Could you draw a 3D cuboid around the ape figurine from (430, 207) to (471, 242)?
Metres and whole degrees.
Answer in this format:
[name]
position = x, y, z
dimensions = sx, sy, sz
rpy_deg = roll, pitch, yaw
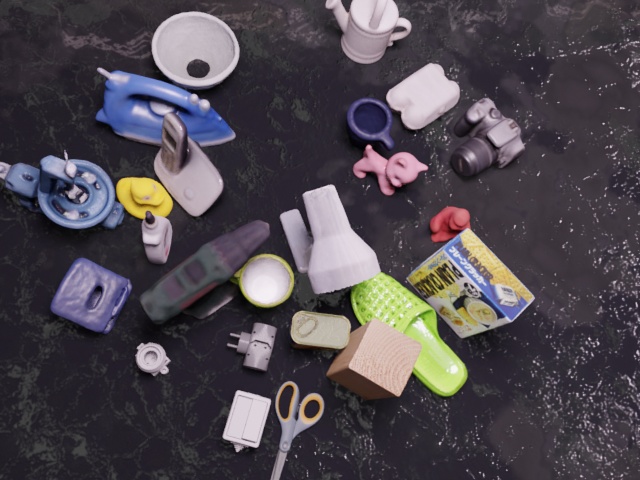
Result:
[ape figurine]
position = 0.261, -0.035, 1.117
dimensions = 0.078, 0.092, 0.076
rpy_deg = 28, 71, 0

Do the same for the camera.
[camera]
position = 0.330, -0.203, 1.174
dimensions = 0.137, 0.100, 0.143
rpy_deg = -34, 81, -17

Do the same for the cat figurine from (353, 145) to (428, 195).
[cat figurine]
position = 0.138, -0.145, 1.116
dimensions = 0.128, 0.117, 0.067
rpy_deg = 31, 71, 1

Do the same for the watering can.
[watering can]
position = 0.100, -0.455, 1.163
dimensions = 0.173, 0.194, 0.101
rpy_deg = -9, 75, -11

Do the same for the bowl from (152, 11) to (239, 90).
[bowl]
position = -0.246, -0.364, 1.143
dimensions = 0.167, 0.074, 0.167
rpy_deg = 3, 73, -8

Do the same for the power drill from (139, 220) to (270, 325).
[power drill]
position = -0.185, 0.062, 0.954
dimensions = 0.230, 0.208, 0.075
rpy_deg = -36, 81, -17

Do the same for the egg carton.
[egg carton]
position = 0.217, -0.299, 1.201
dimensions = 0.150, 0.069, 0.107
rpy_deg = -38, 82, -17

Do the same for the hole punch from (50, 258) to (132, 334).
[hole punch]
position = -0.385, 0.095, 0.974
dimensions = 0.101, 0.091, 0.109
rpy_deg = 22, 71, -2

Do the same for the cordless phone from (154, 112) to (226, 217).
[cordless phone]
position = -0.234, -0.135, 1.018
dimensions = 0.094, 0.185, 0.147
rpy_deg = -41, 83, -17

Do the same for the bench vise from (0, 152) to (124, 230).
[bench vise]
position = -0.446, -0.084, 0.950
dimensions = 0.207, 0.219, 0.121
rpy_deg = 1, 73, -9

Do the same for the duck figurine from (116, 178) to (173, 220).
[duck figurine]
position = -0.323, -0.086, 1.041
dimensions = 0.104, 0.086, 0.077
rpy_deg = 27, 71, 0

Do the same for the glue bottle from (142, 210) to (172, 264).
[glue bottle]
position = -0.282, -0.015, 0.980
dimensions = 0.037, 0.173, 0.078
rpy_deg = 5, 73, -7

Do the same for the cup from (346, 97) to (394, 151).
[cup]
position = 0.100, -0.213, 1.143
dimensions = 0.092, 0.095, 0.117
rpy_deg = -37, 82, -17

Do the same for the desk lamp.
[desk lamp]
position = 0.009, 0.004, 1.000
dimensions = 0.118, 0.213, 0.203
rpy_deg = -19, 77, -14

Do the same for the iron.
[iron]
position = -0.284, -0.253, 1.068
dimensions = 0.258, 0.141, 0.119
rpy_deg = 12, 72, -5
